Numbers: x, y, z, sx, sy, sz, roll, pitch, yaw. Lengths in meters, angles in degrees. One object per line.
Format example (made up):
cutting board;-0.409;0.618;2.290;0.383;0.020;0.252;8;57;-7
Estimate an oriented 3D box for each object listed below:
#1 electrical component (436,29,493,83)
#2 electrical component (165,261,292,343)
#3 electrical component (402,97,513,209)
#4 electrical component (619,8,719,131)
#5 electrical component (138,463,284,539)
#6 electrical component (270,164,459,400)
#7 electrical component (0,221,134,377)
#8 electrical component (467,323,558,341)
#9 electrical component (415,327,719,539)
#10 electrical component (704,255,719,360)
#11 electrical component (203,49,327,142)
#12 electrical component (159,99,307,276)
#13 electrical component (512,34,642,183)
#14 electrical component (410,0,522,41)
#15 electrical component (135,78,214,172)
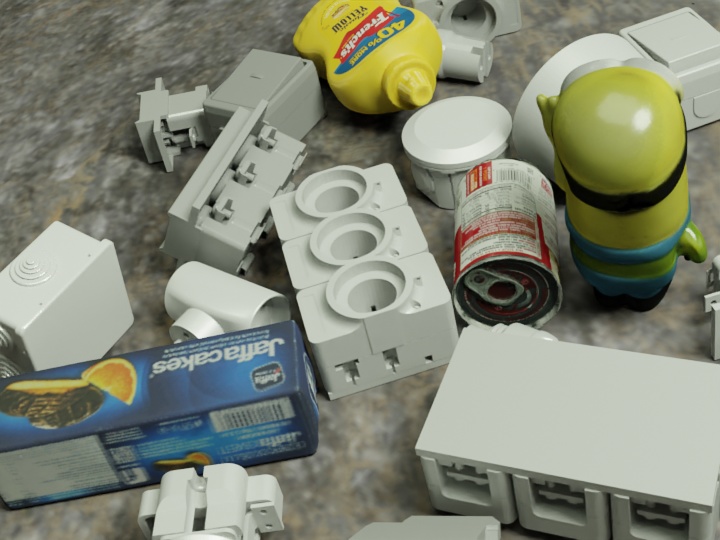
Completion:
electrical component;0.083;-0.177;0.893;0.046;0.040;0.040;16;50;22
electrical component;-0.099;0.037;0.713;0.077;0.044;0.079;20;52;32
electrical component;0.074;-0.087;0.792;0.080;0.051;0.080;-8;43;8
electrical component;0.237;-0.156;0.811;0.062;0.061;0.096;-20;42;-5
electrical component;-0.083;0.146;0.585;0.078;0.058;0.057;-9;40;7
electrical component;0.000;0.000;0.712;0.089;0.061;0.150;-17;42;-3
electrical component;-0.203;0.028;0.714;0.048;0.099;0.099;24;54;20
electrical component;0.091;0.048;0.656;0.061;0.035;0.035;20;53;36
electrical component;0.118;0.093;0.579;0.150;0.061;0.089;7;47;23
electrical component;0.242;0.017;0.640;0.081;0.042;0.063;-16;41;-2
electrical component;-0.081;-0.130;0.874;0.062;0.061;0.096;16;51;30
electrical component;-0.089;-0.055;0.789;0.063;0.078;0.121;26;50;0
electrical component;0.167;-0.100;0.741;0.108;0.108;0.060;-27;50;-13
electrical component;0.091;-0.229;0.938;0.089;0.050;0.055;-13;42;3
electrical component;-0.152;-0.125;0.903;0.064;0.042;0.081;-10;43;0
